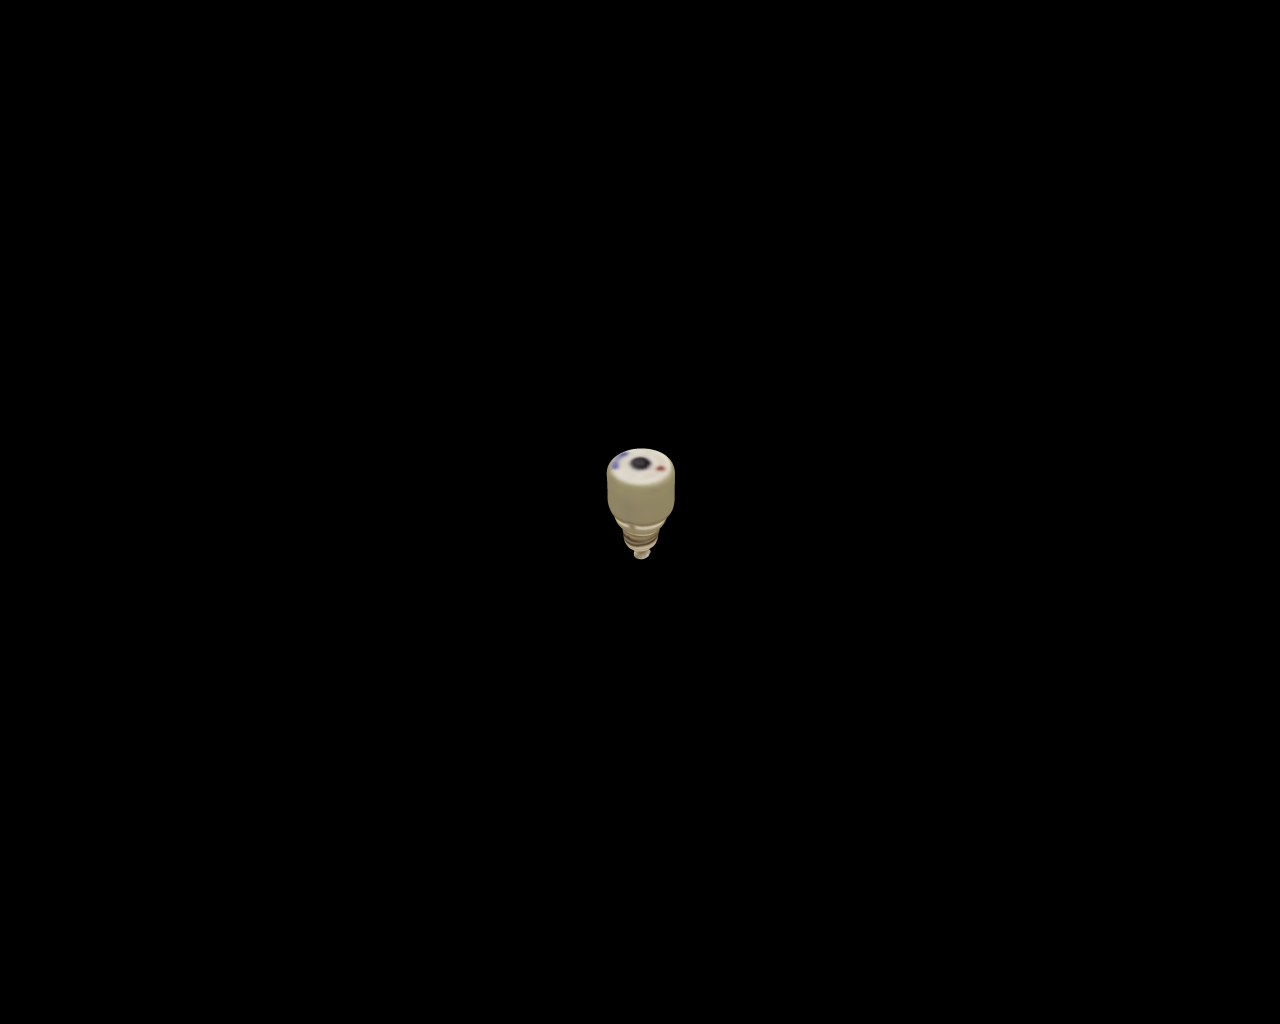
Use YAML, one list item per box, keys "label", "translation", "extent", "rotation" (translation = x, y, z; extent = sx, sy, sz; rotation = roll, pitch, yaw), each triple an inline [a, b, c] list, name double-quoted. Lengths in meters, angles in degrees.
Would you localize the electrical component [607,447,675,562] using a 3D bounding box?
- label: "electrical component"
  translation: [0.001, -0.003, 0.650]
  extent: [0.040, 0.078, 0.040]
  rotation: [0, 40, 0]
